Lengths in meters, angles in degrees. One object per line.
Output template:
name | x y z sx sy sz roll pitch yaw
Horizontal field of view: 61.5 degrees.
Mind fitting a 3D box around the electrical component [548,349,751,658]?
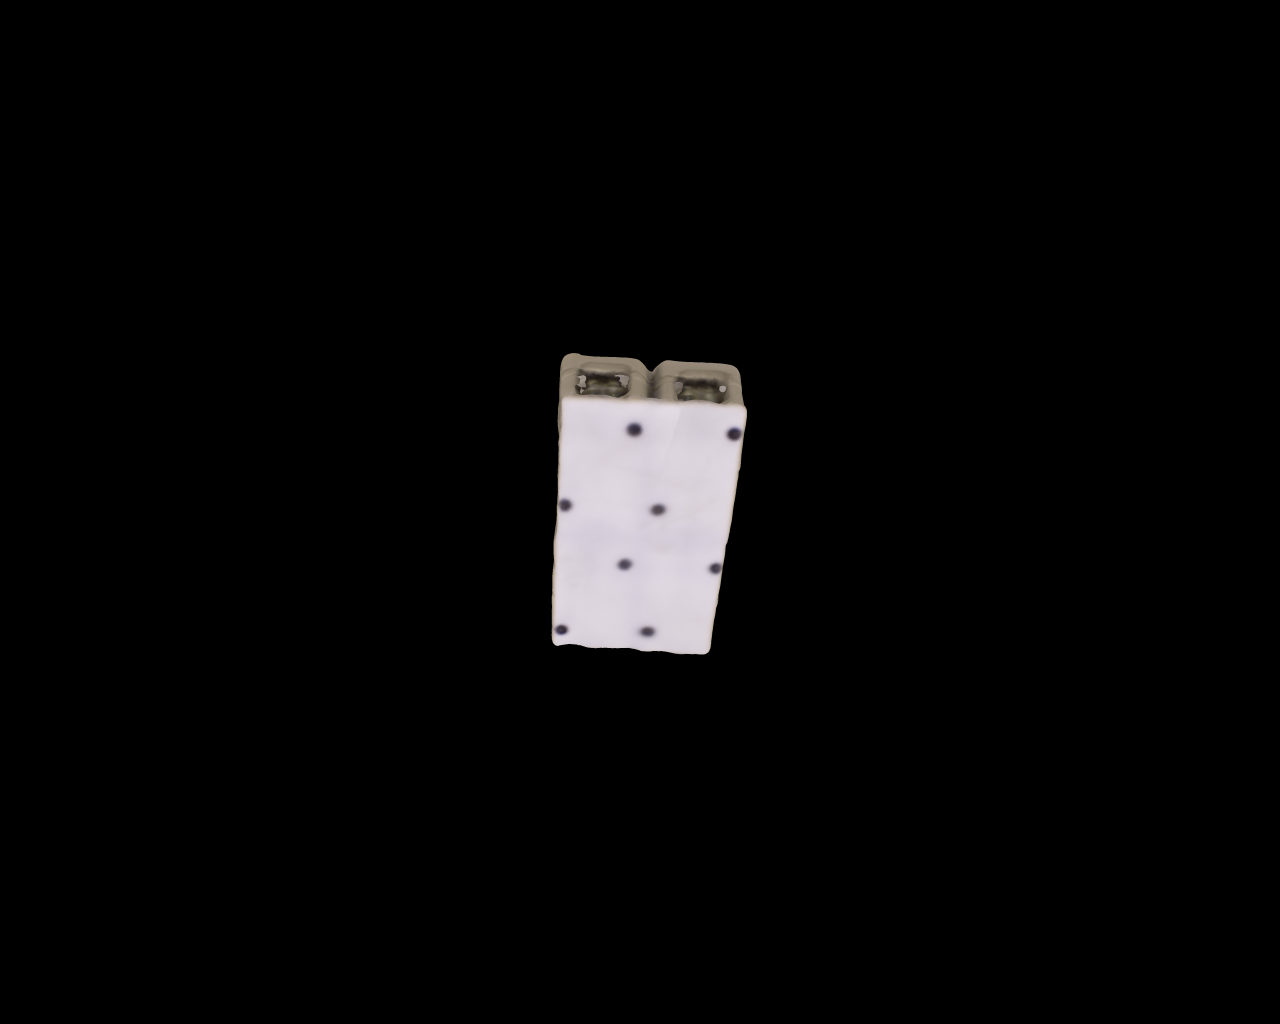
electrical component | 0.001 -0.003 0.650 0.105 0.186 0.060 3 36 -2
